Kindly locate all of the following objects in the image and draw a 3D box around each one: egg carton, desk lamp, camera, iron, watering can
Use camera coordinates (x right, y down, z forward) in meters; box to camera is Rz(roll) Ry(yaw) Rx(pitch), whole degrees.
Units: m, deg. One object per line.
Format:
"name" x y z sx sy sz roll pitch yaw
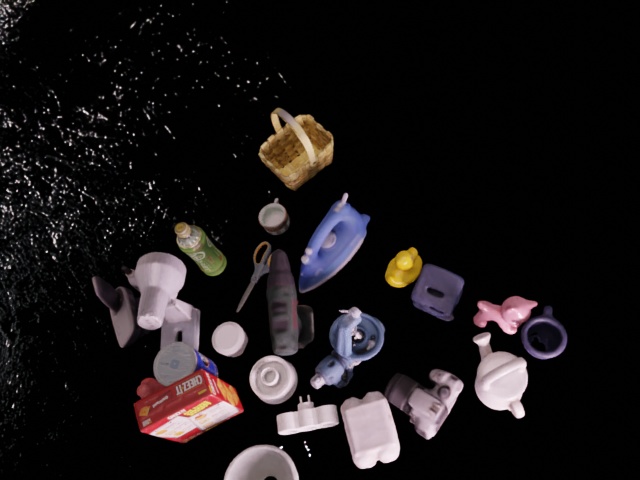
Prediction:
"egg carton" 0.109 0.409 1.238 0.107 0.069 0.150 -18 62 3
"desk lamp" -0.370 0.159 1.384 0.118 0.214 0.203 -9 63 8
"camera" 0.217 0.332 1.234 0.136 0.101 0.143 30 74 24
"iron" 0.013 0.005 1.416 0.118 0.142 0.258 29 74 23
"watering can" 0.367 0.276 1.175 0.101 0.194 0.172 -43 63 -10

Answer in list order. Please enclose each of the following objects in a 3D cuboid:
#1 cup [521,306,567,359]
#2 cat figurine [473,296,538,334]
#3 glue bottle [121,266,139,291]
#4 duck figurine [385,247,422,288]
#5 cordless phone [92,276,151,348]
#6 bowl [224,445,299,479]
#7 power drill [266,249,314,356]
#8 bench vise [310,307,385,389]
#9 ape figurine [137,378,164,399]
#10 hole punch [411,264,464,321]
"cup" 0.480 0.208 1.240 0.091 0.095 0.118 10 67 17
"cat figurine" 0.409 0.157 1.268 0.127 0.118 0.067 9 67 17
"glue bottle" -0.454 0.104 1.453 0.078 0.173 0.037 17 69 20
"duck figurine" 0.199 0.060 1.379 0.104 0.086 0.077 -43 63 -9
"cordless phone" -0.509 0.175 1.423 0.094 0.185 0.147 -29 62 -2
"bowl" -0.119 0.530 1.227 0.167 0.075 0.167 -5 64 10
"power drill" -0.072 0.162 1.320 0.075 0.209 0.229 -8 63 9
"bench vise" 0.062 0.237 1.247 0.121 0.220 0.207 19 70 21
"ape figurine" -0.402 0.362 1.362 0.076 0.092 0.078 -11 63 7
"hole punch" 0.274 0.122 1.330 0.108 0.091 0.101 23 72 22
